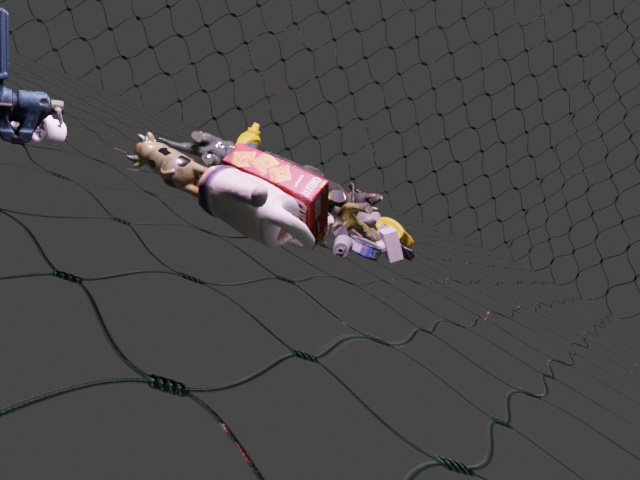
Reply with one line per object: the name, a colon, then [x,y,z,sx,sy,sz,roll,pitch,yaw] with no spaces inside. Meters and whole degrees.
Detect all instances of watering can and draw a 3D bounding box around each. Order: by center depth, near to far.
watering can: [-0.119,-0.065,0.904,0.226,0.105,0.343,28,-8,19]

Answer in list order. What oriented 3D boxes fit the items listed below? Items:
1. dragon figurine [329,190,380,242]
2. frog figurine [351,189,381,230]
dragon figurine: [0.004,-0.073,1.451,0.410,0.123,0.241,25,-8,-3]
frog figurine: [0.146,-0.079,1.801,0.138,0.124,0.156,21,-33,50]
